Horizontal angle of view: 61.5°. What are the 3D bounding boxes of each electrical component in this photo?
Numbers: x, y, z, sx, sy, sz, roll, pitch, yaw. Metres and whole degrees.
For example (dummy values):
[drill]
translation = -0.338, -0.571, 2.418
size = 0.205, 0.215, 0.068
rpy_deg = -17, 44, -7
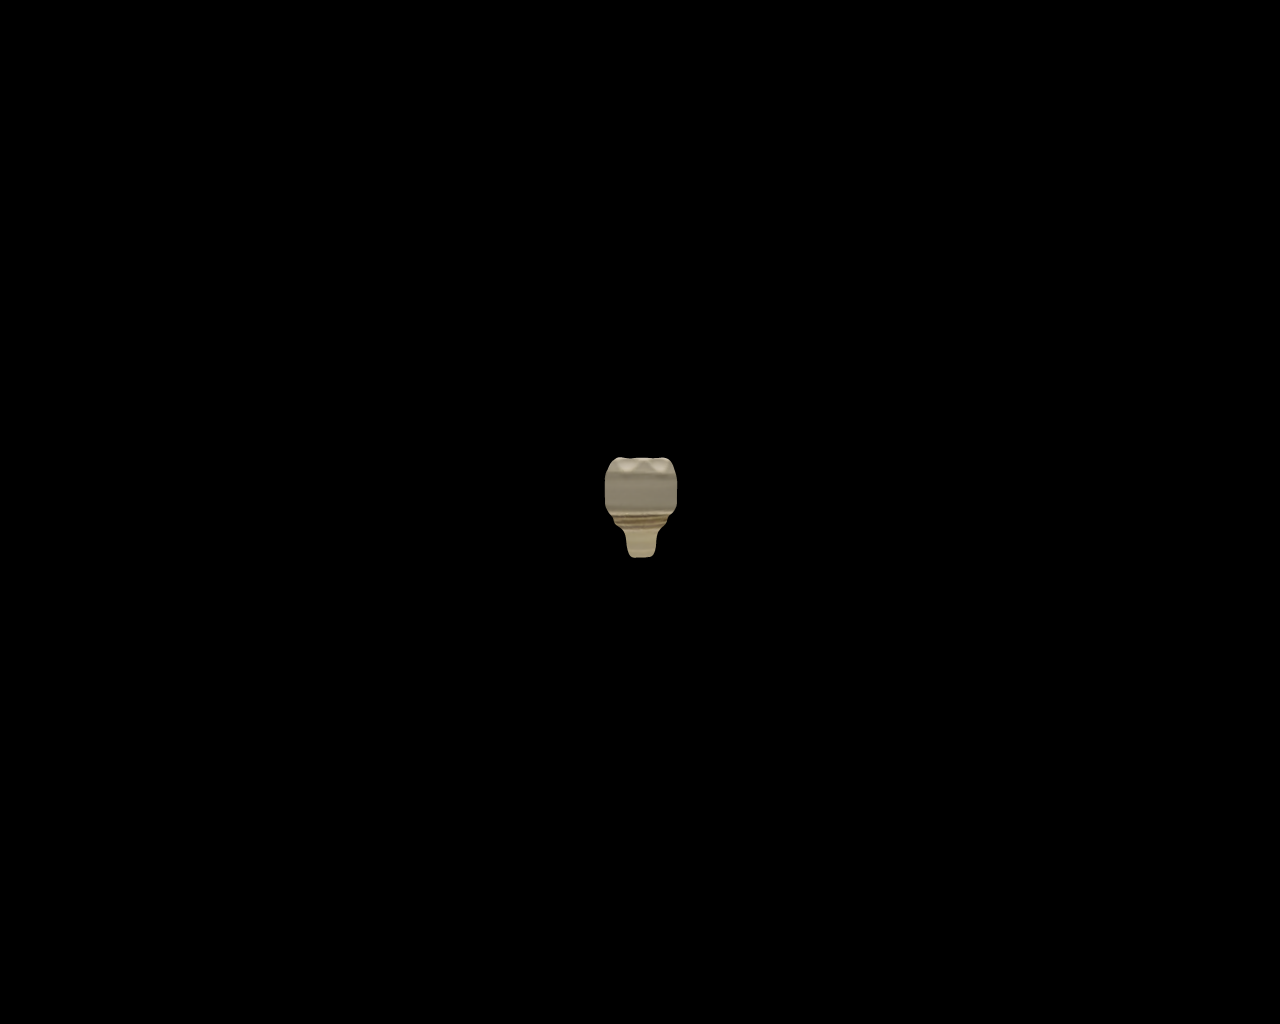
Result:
[electrical component]
translation = 0.001, -0.003, 0.650
size = 0.043, 0.062, 0.043
rpy_deg = 0, 2, 0
